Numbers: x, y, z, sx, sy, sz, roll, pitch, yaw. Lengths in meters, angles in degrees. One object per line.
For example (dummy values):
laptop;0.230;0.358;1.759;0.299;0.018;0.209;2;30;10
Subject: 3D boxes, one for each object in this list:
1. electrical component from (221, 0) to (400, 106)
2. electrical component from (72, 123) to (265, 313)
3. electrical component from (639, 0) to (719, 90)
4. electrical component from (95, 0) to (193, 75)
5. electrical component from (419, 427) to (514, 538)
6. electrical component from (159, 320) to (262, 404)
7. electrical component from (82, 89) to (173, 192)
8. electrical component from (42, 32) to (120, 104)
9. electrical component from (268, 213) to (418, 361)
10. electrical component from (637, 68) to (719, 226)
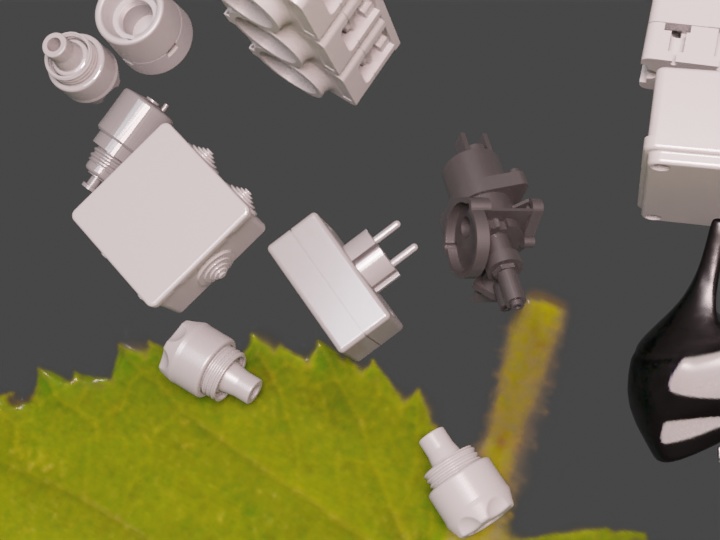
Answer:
electrical component;-0.040;-0.166;0.661;0.089;0.150;0.061;33;86;17
electrical component;-0.123;-0.031;0.704;0.100;0.048;0.099;-44;73;1
electrical component;0.219;-0.139;0.648;0.089;0.050;0.055;10;81;15
electrical component;-0.150;-0.169;0.741;0.055;0.047;0.055;-3;78;12
electrical component;0.058;0.123;0.633;0.043;0.043;0.062;-35;71;4
electrical component;-0.092;0.062;0.680;0.062;0.043;0.043;29;86;15
electrical component;-0.161;-0.086;0.729;0.040;0.040;0.078;35;88;17
electrical component;-0.195;-0.142;0.738;0.043;0.062;0.043;-3;78;12
electrical component;0.000;0.000;0.670;0.076;0.047;0.083;-37;73;3
electrical component;0.215;-0.064;0.603;0.109;0.108;0.056;7;77;14
